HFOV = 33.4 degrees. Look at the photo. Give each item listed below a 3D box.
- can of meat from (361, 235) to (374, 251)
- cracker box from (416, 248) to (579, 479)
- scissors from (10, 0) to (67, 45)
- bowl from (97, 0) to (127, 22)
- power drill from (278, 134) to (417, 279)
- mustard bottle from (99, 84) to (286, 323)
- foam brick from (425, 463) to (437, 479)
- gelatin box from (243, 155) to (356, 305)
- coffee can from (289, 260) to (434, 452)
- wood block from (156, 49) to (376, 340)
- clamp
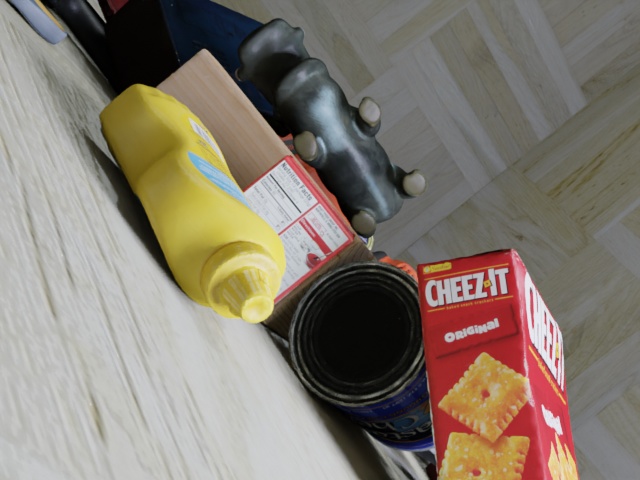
[{"bbox_3d":[-0.005,0.000,1.173,0.083,0.102,0.057,46,3,-45],"label":"can of meat"},{"bbox_3d":[0.123,0.135,0.672,0.164,0.072,0.213,48,35,-59],"label":"cracker box"},{"bbox_3d":[-0.209,-0.166,0.739,0.096,0.016,0.202,51,2,-25],"label":"scissors"},{"bbox_3d":[-0.170,-0.198,1.063,0.162,0.055,0.162,62,-9,17],"label":"bowl"},{"bbox_3d":[-0.006,0.001,0.908,0.188,0.057,0.184,57,28,6],"label":"power drill"},{"bbox_3d":[-0.066,-0.014,0.602,0.096,0.058,0.192,50,2,-38],"label":"mustard bottle"},{"bbox_3d":[0.145,0.234,1.001,0.078,0.051,0.053,51,3,-13],"label":"foam brick"},{"bbox_3d":[-0.032,-0.003,0.718,0.073,0.089,0.030,51,4,-2],"label":"gelatin box"},{"bbox_3d":[0.050,0.087,0.765,0.103,0.103,0.140,52,2,31],"label":"coffee can"},{"bbox_3d":[-0.052,-0.033,0.814,0.206,0.091,0.090,52,2,23],"label":"wood block"},{"bbox_3d":[-0.231,-0.220,0.957,0.165,0.036,0.210,52,-2,43],"label":"clamp"}]
